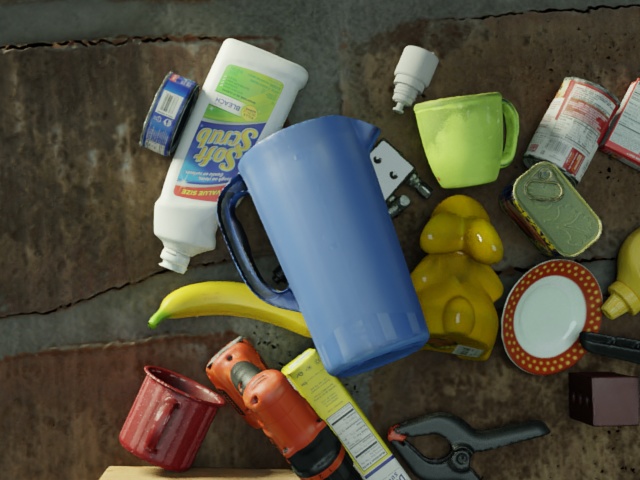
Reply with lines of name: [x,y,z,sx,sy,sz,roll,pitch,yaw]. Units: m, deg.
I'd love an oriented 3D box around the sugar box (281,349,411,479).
sugar box: [0.029,0.195,1.115,0.048,0.093,0.176,-39,90,-6]

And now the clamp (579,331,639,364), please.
clamp: [0.405,0.114,1.138,0.210,0.036,0.165,38,111,-14]

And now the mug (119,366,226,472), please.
mug: [-0.156,0.187,1.096,0.093,0.117,0.081,25,90,0]

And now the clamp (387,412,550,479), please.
clamp: [0.160,0.224,1.146,0.171,0.039,0.120,26,84,-1]

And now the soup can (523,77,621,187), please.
soup can: [0.273,-0.117,1.163,0.068,0.068,0.102,29,85,-1]

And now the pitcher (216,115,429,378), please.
pitcher: [0.008,0.012,1.064,0.144,0.149,0.243,-11,74,-34]

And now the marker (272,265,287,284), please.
marker: [-0.008,0.001,1.163,0.020,0.020,0.121,44,85,0]

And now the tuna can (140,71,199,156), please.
tuna can: [-0.159,-0.133,1.131,0.033,0.086,0.086,23,85,-3]

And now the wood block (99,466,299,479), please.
wood block: [-0.121,0.286,1.102,0.206,0.090,0.091,2,87,-3]

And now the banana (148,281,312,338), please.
banana: [-0.083,0.075,1.136,0.197,0.037,0.069,3,53,-8]

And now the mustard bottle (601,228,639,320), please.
mustard bottle: [0.384,0.020,1.163,0.191,0.058,0.096,-40,94,-5]

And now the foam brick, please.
foam brick: [0.302,0.169,1.139,0.051,0.078,0.053,0,86,-5]

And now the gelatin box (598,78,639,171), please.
gelatin box: [0.363,-0.124,1.187,0.073,0.030,0.089,27,84,0]

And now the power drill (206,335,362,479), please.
power drill: [-0.034,0.181,1.060,0.057,0.188,0.184,-39,114,-13]

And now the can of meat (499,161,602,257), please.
can of meat: [0.244,-0.029,1.147,0.057,0.084,0.102,-39,89,-5]

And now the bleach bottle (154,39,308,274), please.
bleach bottle: [-0.104,-0.082,1.144,0.102,0.068,0.251,22,87,-1]
